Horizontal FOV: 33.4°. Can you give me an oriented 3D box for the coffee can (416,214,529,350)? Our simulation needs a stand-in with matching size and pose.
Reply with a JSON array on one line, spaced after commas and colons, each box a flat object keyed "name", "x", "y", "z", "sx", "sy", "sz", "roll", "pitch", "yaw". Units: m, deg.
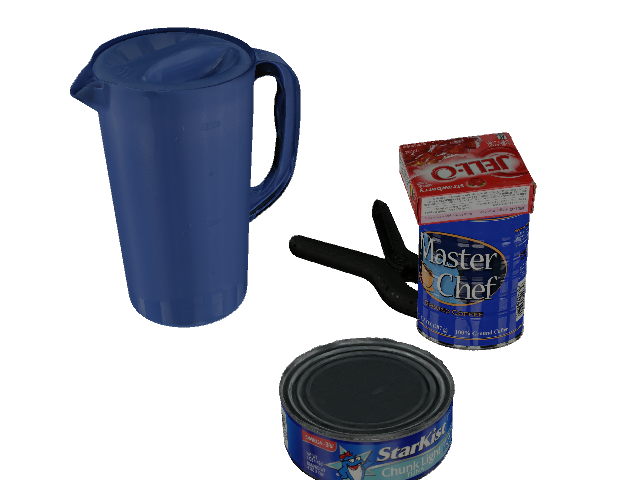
[{"name": "coffee can", "x": 0.141, "y": 0.017, "z": 0.993, "sx": 0.103, "sy": 0.140, "sz": 0.103, "roll": -1, "pitch": 21, "yaw": 0}]

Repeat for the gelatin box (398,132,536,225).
[{"name": "gelatin box", "x": 0.108, "y": -0.047, "z": 0.799, "sx": 0.089, "sy": 0.030, "sz": 0.073, "roll": -7, "pitch": 37, "yaw": -3}]

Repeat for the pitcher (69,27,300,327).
[{"name": "pitcher", "x": -0.109, "y": -0.052, "z": 0.915, "sx": 0.149, "sy": 0.243, "sz": 0.144, "roll": 14, "pitch": 35, "yaw": 20}]

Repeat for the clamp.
[{"name": "clamp", "x": 0.076, "y": 0.034, "z": 1.231, "sx": 0.164, "sy": 0.036, "sz": 0.210, "roll": -18, "pitch": 49, "yaw": -37}]

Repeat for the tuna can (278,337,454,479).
[{"name": "tuna can", "x": 0.023, "y": 0.084, "z": 0.527, "sx": 0.086, "sy": 0.034, "sz": 0.086, "roll": -2, "pitch": 26, "yaw": 1}]
